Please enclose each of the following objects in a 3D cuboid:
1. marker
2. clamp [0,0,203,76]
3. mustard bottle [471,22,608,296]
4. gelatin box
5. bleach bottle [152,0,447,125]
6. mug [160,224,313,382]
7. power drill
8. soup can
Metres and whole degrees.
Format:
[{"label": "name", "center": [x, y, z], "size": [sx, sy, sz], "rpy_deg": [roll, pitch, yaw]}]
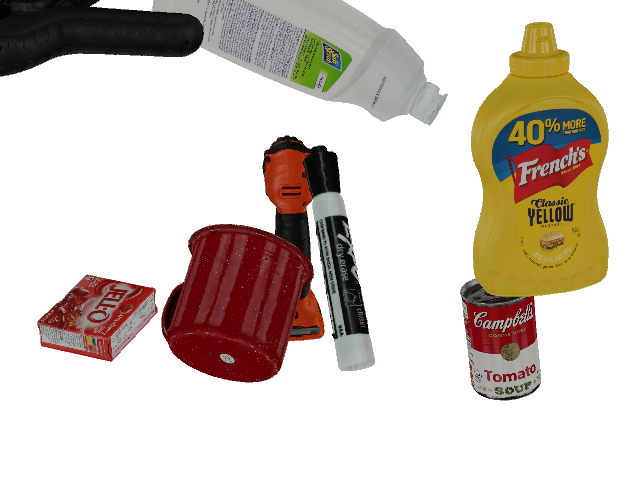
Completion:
[{"label": "marker", "center": [0.009, 0.007, 0.557], "size": [0.020, 0.121, 0.020], "rpy_deg": [-9, -17, -3]}, {"label": "clamp", "center": [-0.167, -0.129, 0.616], "size": [0.171, 0.039, 0.120], "rpy_deg": [-10, 31, -29]}, {"label": "mustard bottle", "center": [0.156, -0.058, 0.761], "size": [0.096, 0.192, 0.058], "rpy_deg": [-6, 19, -5]}, {"label": "gelatin box", "center": [-0.200, 0.068, 0.965], "size": [0.073, 0.030, 0.089], "rpy_deg": [10, 31, 18]}, {"label": "bleach bottle", "center": [-0.015, -0.162, 0.876], "size": [0.251, 0.068, 0.103], "rpy_deg": [30, -35, 6]}, {"label": "mug", "center": [-0.068, 0.048, 0.755], "size": [0.117, 0.081, 0.093], "rpy_deg": [-8, -36, 34]}, {"label": "power drill", "center": [-0.030, -0.006, 1.072], "size": [0.057, 0.188, 0.184], "rpy_deg": [-3, 16, 0]}, {"label": "soup can", "center": [0.171, 0.091, 1.008], "size": [0.068, 0.102, 0.068], "rpy_deg": [-8, 20, 3]}]
